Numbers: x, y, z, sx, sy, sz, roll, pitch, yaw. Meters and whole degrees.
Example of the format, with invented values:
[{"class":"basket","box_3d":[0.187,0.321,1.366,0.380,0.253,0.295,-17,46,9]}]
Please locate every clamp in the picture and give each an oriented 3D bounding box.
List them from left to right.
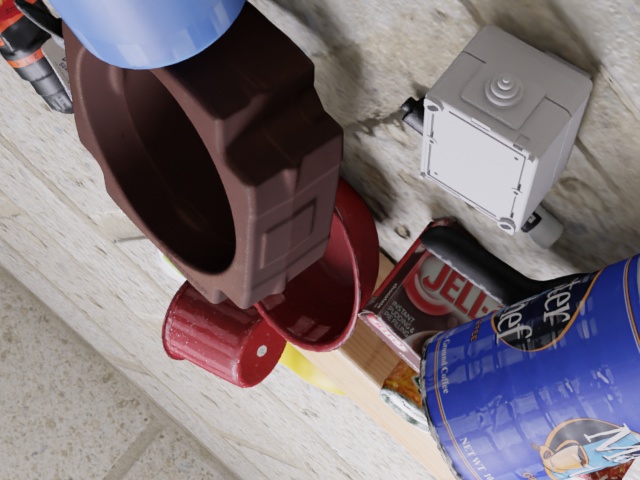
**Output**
[{"class":"clamp","box_3d":[0.136,0.065,0.664,0.172,0.039,0.120,16,119,20]}]

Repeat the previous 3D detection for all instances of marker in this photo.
[{"class":"marker","box_3d":[0.095,-0.041,0.630,0.121,0.020,0.020,42,162,-6]}]

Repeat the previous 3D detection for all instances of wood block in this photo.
[{"class":"wood block","box_3d":[0.080,0.112,0.906,0.206,0.090,0.090,44,161,-12]}]

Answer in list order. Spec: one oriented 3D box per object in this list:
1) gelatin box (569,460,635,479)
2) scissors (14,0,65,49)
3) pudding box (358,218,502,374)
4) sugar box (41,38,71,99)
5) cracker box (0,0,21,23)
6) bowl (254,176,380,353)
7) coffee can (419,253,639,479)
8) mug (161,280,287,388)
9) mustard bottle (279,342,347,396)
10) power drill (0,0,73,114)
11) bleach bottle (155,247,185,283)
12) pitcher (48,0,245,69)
[{"class":"gelatin box","box_3d":[0.196,0.136,0.763,0.030,0.073,0.089,14,148,51]},{"class":"scissors","box_3d":[-0.178,-0.161,0.750,0.016,0.096,0.201,-7,165,3]},{"class":"pudding box","box_3d":[0.095,0.054,0.741,0.113,0.090,0.039,45,163,-17]},{"class":"sugar box","box_3d":[-0.183,-0.100,0.951,0.093,0.048,0.176,52,173,33]},{"class":"cracker box","box_3d":[-0.280,-0.253,0.679,0.164,0.072,0.214,28,136,30]},{"class":"bowl","box_3d":[-0.005,0.001,0.807,0.162,0.055,0.162,30,131,42]},{"class":"coffee can","box_3d":[0.140,0.075,0.583,0.141,0.102,0.102,-26,119,32]},{"class":"mug","box_3d":[-0.080,0.071,0.950,0.082,0.093,0.117,24,121,27]},{"class":"mustard bottle","box_3d":[0.010,0.101,1.014,0.192,0.096,0.058,25,120,36]},{"class":"power drill","box_3d":[-0.309,-0.201,0.983,0.188,0.057,0.184,19,150,41]},{"class":"bleach bottle","box_3d":[-0.132,0.009,1.124,0.102,0.068,0.251,45,164,-12]},{"class":"pitcher","box_3d":[-0.122,-0.204,0.523,0.145,0.149,0.242,14,156,23]}]
